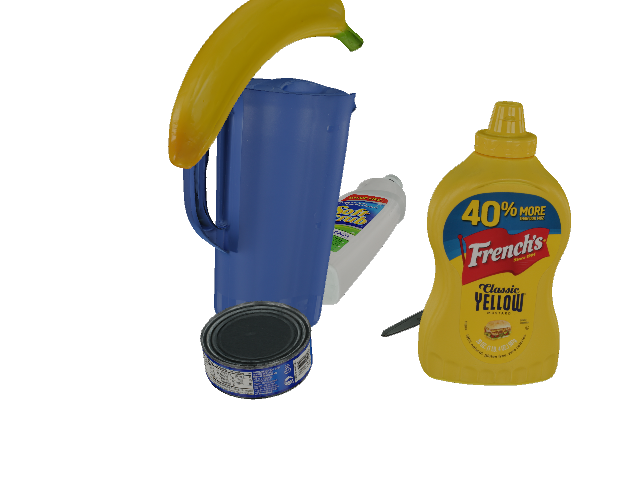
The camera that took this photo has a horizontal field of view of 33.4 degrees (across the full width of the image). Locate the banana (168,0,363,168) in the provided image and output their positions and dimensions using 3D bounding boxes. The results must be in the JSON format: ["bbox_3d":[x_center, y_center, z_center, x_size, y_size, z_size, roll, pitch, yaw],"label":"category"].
[{"bbox_3d":[-0.038,-0.121,0.697,0.037,0.069,0.197,-12,22,50],"label":"banana"}]

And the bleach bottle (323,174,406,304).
[{"bbox_3d":[0.034,-0.016,1.337,0.103,0.068,0.250,13,35,23],"label":"bleach bottle"}]

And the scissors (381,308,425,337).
[{"bbox_3d":[0.125,0.054,1.107,0.201,0.016,0.096,-7,40,-30],"label":"scissors"}]

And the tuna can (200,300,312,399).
[{"bbox_3d":[-0.049,0.085,0.828,0.086,0.034,0.086,-3,31,2],"label":"tuna can"}]

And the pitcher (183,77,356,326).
[{"bbox_3d":[-0.052,-0.037,1.041,0.149,0.243,0.145,7,13,5],"label":"pitcher"}]

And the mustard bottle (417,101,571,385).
[{"bbox_3d":[0.120,0.001,0.727,0.096,0.192,0.058,2,16,-1],"label":"mustard bottle"}]
